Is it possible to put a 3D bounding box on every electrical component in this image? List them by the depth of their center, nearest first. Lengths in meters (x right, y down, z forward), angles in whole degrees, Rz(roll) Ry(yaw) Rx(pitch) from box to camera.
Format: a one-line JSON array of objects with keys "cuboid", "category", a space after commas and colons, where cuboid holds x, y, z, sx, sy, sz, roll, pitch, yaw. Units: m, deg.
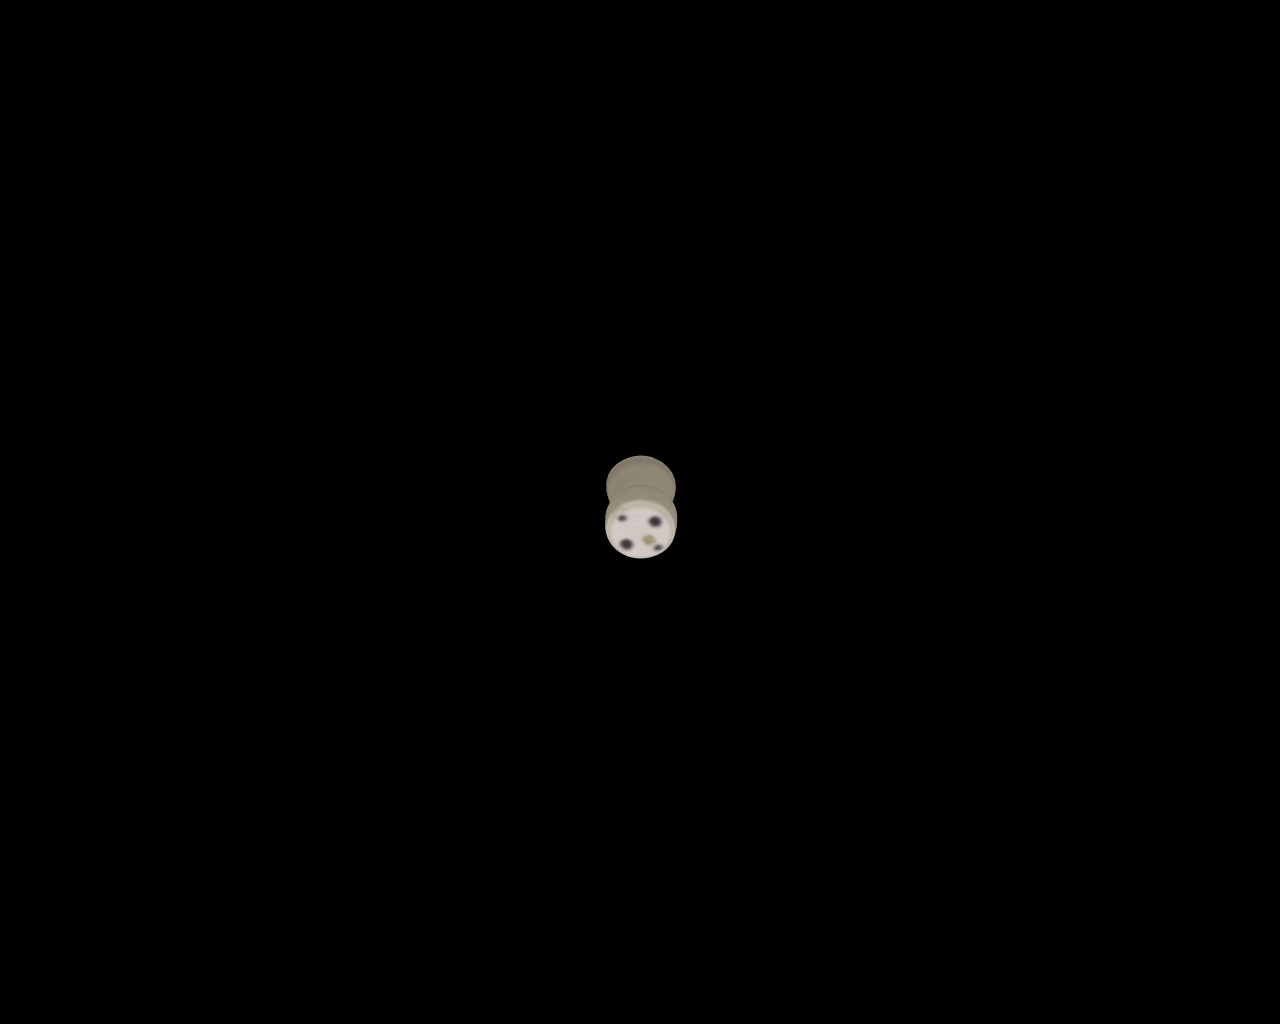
[{"cuboid": [0.001, -0.003, 0.650, 0.045, 0.044, 0.055, 0, 32, 0], "category": "electrical component"}]
